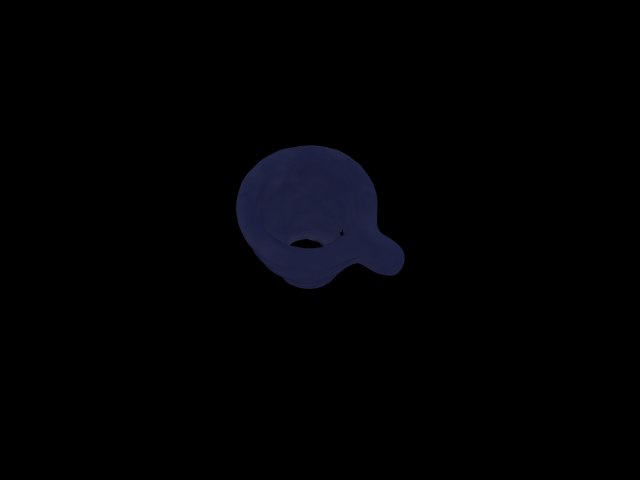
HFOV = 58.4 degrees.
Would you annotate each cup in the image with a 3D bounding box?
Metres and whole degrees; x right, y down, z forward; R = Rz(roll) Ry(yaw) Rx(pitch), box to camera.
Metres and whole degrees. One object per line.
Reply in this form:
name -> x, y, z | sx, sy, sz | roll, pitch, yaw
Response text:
cup -> 0.004, 0.001, 0.400 | 0.117, 0.095, 0.092 | 30, 67, 14
